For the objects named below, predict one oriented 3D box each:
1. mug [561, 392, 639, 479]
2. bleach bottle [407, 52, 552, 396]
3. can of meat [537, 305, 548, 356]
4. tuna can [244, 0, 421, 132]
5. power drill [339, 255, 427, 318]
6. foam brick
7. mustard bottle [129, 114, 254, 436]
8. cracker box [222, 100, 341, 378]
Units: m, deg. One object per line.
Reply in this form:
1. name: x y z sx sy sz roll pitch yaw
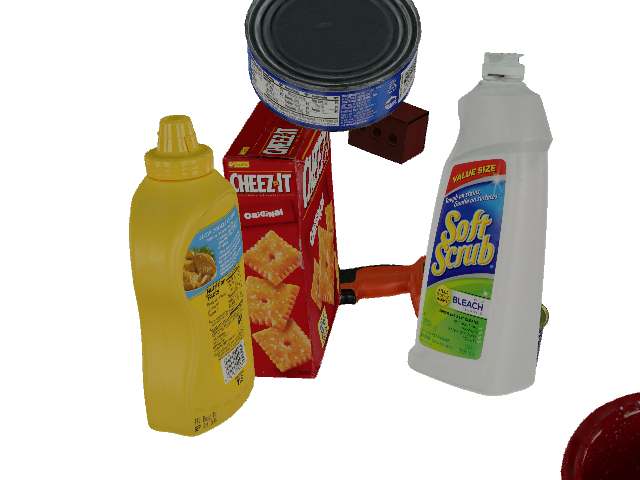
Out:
1. mug: 0.137 0.113 0.365 0.117 0.081 0.093 5 37 8
2. bleach bottle: 0.124 -0.016 0.811 0.067 0.251 0.103 -7 15 -40
3. can of meat: 0.162 0.086 1.018 0.102 0.084 0.057 33 57 29
4. tuna can: 0.006 -0.095 0.529 0.086 0.086 0.034 0 -35 0
5. power drill: 0.047 0.065 1.233 0.188 0.057 0.184 0 28 7
6. foam brick: 0.078 -0.130 1.227 0.078 0.053 0.051 23 34 29
7. mustard bottle: -0.081 0.017 0.662 0.058 0.192 0.096 6 22 22
8. cracker box: -0.027 -0.007 0.971 0.072 0.214 0.164 1 27 10
